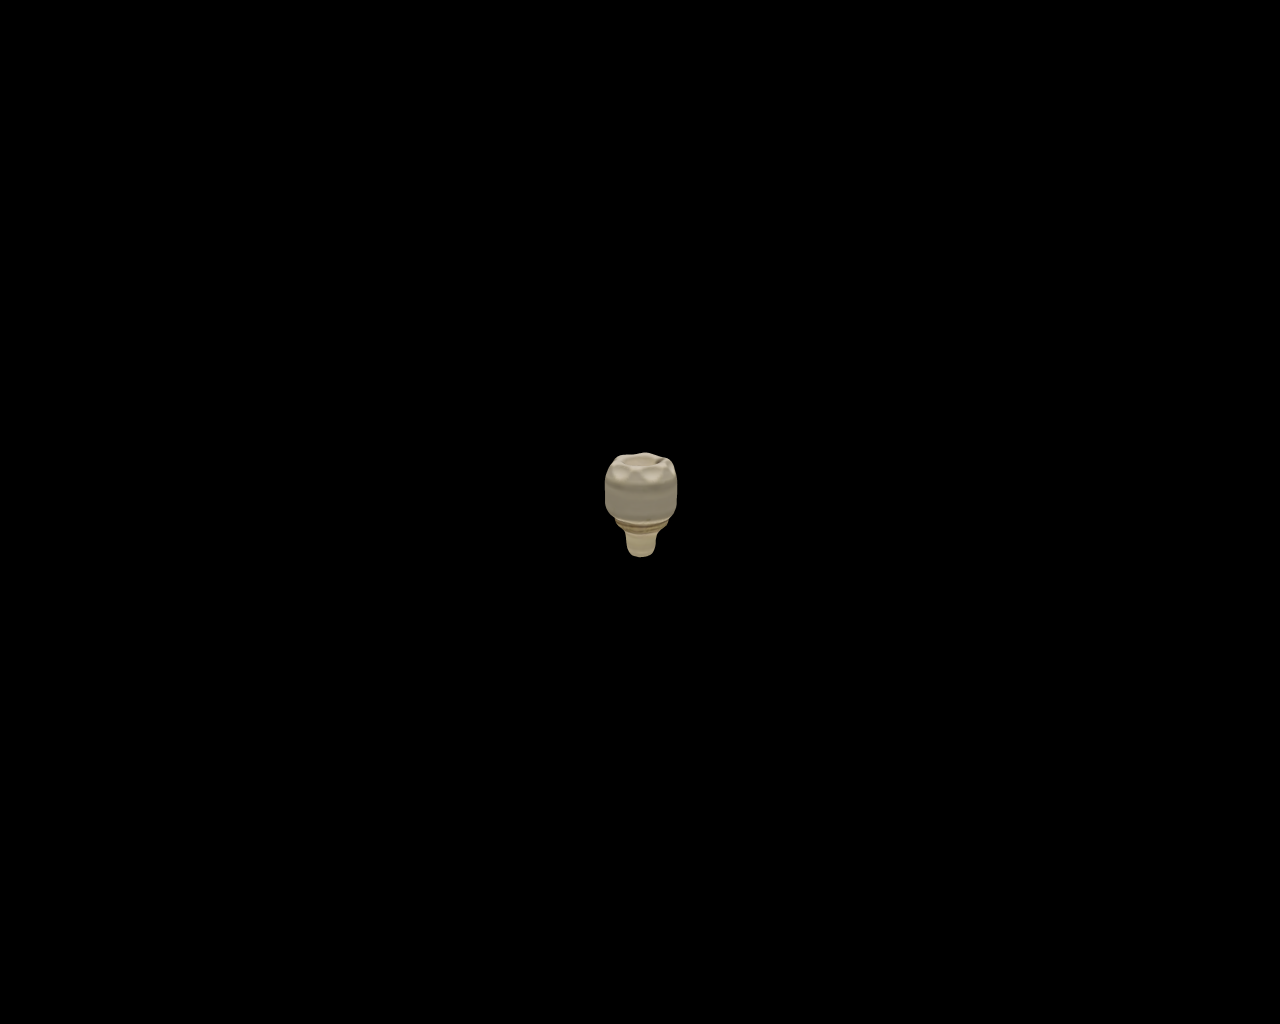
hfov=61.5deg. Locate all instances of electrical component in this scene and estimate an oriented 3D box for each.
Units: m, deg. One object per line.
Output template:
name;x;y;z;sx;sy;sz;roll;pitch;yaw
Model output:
electrical component;0.001;-0.003;0.650;0.043;0.062;0.043;0;18;0
